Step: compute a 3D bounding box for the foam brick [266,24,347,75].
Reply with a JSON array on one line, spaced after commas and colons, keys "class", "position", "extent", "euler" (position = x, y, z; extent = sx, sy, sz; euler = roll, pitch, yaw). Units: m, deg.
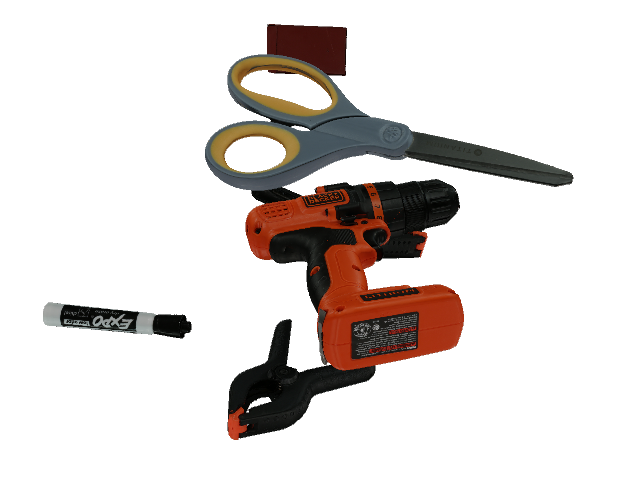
[{"class": "foam brick", "position": [-0.015, -0.202, 1.132], "extent": [0.078, 0.051, 0.053], "euler": [0, 12, -12]}]

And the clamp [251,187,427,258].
[{"class": "clamp", "position": [0.020, -0.012, 1.209], "extent": [0.210, 0.036, 0.164], "euler": [14, 21, -6]}]

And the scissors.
[{"class": "scissors", "position": [0.022, -0.043, 0.572], "extent": [0.202, 0.096, 0.016], "euler": [29, -22, 24]}]

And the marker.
[{"class": "marker", "position": [-0.162, 0.064, 0.850], "extent": [0.121, 0.020, 0.020], "euler": [4, 1, 12]}]

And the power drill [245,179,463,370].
[{"class": "power drill", "position": [0.046, 0.017, 0.841], "extent": [0.184, 0.057, 0.188], "euler": [-11, 33, -10]}]

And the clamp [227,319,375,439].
[{"class": "clamp", "position": [-0.041, 0.137, 1.068], "extent": [0.120, 0.039, 0.171], "euler": [24, 35, 38]}]
